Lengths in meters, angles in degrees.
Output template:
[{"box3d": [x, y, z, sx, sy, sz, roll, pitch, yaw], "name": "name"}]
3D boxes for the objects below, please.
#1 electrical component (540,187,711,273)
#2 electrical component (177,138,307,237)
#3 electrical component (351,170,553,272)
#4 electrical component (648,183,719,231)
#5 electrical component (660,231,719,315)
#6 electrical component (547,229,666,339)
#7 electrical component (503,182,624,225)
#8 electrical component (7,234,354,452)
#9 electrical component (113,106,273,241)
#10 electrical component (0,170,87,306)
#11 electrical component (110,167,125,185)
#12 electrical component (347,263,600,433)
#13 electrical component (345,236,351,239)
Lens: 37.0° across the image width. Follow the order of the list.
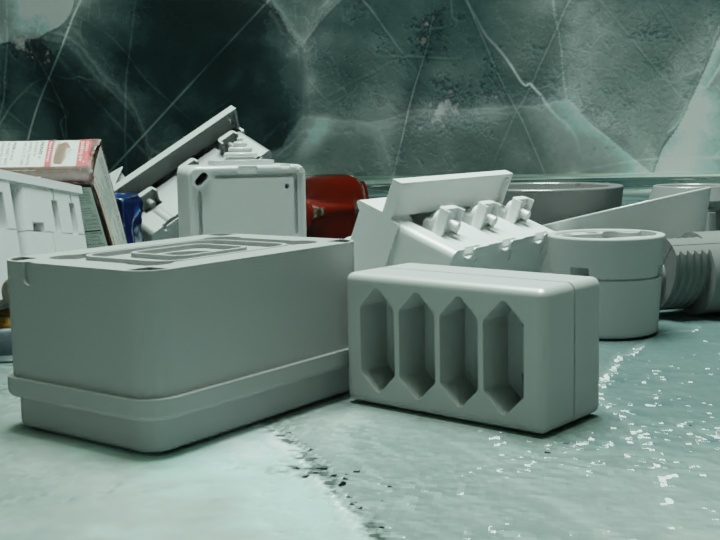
[{"box3d": [0.153, -0.017, 0.631, 0.099, 0.064, 0.099, -1, 7, 0], "name": "electrical component"}, {"box3d": [-0.066, -0.023, 0.584, 0.062, 0.096, 0.061, -3, 7, -17], "name": "electrical component"}, {"box3d": [0.051, -0.009, 0.573, 0.063, 0.078, 0.121, 28, 21, 28], "name": "electrical component"}, {"box3d": [0.238, -0.033, 0.777, 0.078, 0.057, 0.058, 5, 9, 38], "name": "electrical component"}, {"box3d": [0.182, 0.001, 0.562, 0.081, 0.043, 0.043, -3, 7, -15], "name": "electrical component"}, {"box3d": [0.119, 0.006, 0.519, 0.055, 0.047, 0.055, -1, 7, 0], "name": "electrical component"}, {"box3d": [0.124, -0.027, 0.732, 0.108, 0.060, 0.108, -1, 7, 0], "name": "electrical component"}, {"box3d": [-0.060, 0.021, 0.385, 0.078, 0.057, 0.113, 4, 9, 36], "name": "electrical component"}, {"box3d": [-0.127, -0.059, 0.826, 0.063, 0.078, 0.121, 34, 59, 29], "name": "electrical component"}, {"box3d": [-0.211, -0.008, 0.517, 0.105, 0.060, 0.186, -9, 0, 5], "name": "electrical component"}, {"box3d": [-0.209, -0.043, 0.871, 0.064, 0.081, 0.042, -27, 25, 12], "name": "electrical component"}, {"box3d": [0.051, 0.023, 0.392, 0.083, 0.047, 0.076, 5, 9, 40], "name": "electrical component"}, {"box3d": [0.000, 0.000, 0.614, 0.040, 0.040, 0.078, 2, 8, 23], "name": "electrical component"}]
